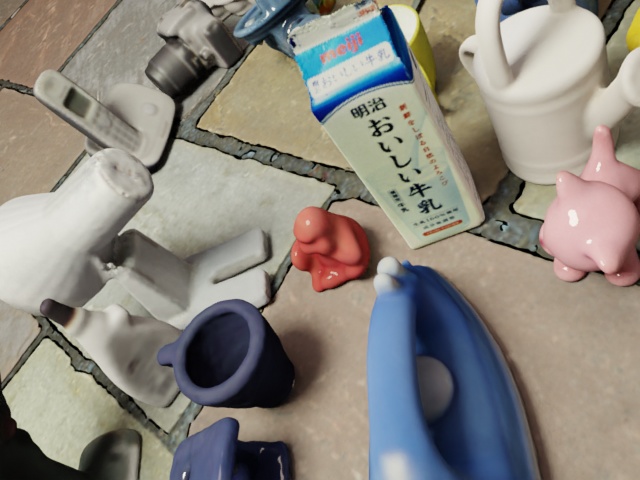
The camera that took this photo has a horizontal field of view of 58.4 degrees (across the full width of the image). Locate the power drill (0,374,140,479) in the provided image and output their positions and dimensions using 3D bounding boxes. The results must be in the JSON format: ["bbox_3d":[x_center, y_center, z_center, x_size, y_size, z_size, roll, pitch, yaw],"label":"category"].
[{"bbox_3d":[-0.255,0.184,0.493,0.075,0.209,0.229,-24,49,17],"label":"power drill"}]

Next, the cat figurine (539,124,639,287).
[{"bbox_3d":[0.197,-0.022,0.411,0.067,0.118,0.128,5,62,35],"label":"cat figurine"}]

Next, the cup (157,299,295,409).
[{"bbox_3d":[-0.076,0.113,0.507,0.117,0.095,0.091,-11,54,27],"label":"cup"}]

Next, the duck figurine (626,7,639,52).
[{"bbox_3d":[0.304,-0.202,0.491,0.077,0.086,0.104,-12,53,26],"label":"duck figurine"}]

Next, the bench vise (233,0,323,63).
[{"bbox_3d":[-0.045,-0.297,0.690,0.206,0.220,0.121,24,74,41],"label":"bench vise"}]

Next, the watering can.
[{"bbox_3d":[0.180,-0.138,0.451,0.172,0.195,0.101,9,64,37],"label":"watering can"}]

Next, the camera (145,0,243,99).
[{"bbox_3d":[-0.215,-0.297,0.882,0.137,0.101,0.142,-48,47,-5],"label":"camera"}]

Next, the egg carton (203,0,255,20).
[{"bbox_3d":[-0.134,-0.421,0.940,0.149,0.070,0.107,-3,58,31],"label":"egg carton"}]

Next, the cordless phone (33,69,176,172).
[{"bbox_3d":[-0.296,-0.188,0.799,0.094,0.186,0.147,-13,53,25],"label":"cordless phone"}]

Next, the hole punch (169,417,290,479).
[{"bbox_3d":[-0.086,0.206,0.450,0.101,0.091,0.108,-18,51,21],"label":"hole punch"}]

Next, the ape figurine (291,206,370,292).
[{"bbox_3d":[0.005,0.002,0.536,0.077,0.092,0.076,23,73,41],"label":"ape figurine"}]

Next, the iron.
[{"bbox_3d":[0.066,0.098,0.394,0.118,0.142,0.258,-18,51,21],"label":"iron"}]

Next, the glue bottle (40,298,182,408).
[{"bbox_3d":[-0.188,0.096,0.537,0.037,0.174,0.078,20,72,40],"label":"glue bottle"}]

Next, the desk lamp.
[{"bbox_3d":[-0.189,0.010,0.570,0.203,0.214,0.118,-24,49,17],"label":"desk lamp"}]
